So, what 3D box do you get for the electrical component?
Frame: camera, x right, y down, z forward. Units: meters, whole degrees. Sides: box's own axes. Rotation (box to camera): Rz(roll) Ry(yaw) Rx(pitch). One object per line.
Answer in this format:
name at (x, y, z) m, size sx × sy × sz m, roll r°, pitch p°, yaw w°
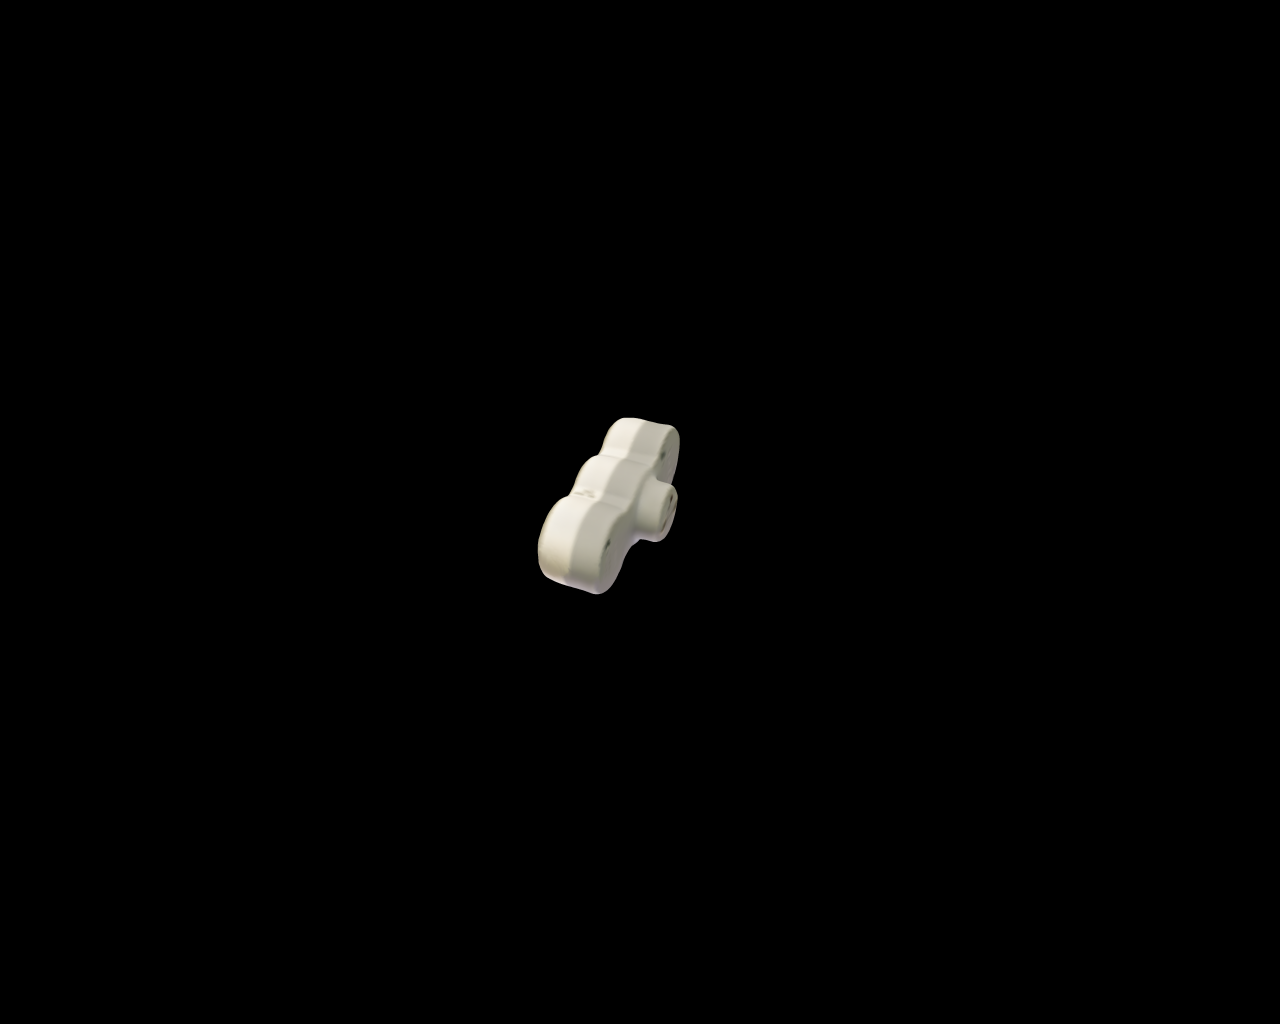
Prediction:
electrical component at (0.001, -0.003, 0.650) m, size 0.074 × 0.052 × 0.138 m, roll 14°, pitch 42°, yaw 16°
